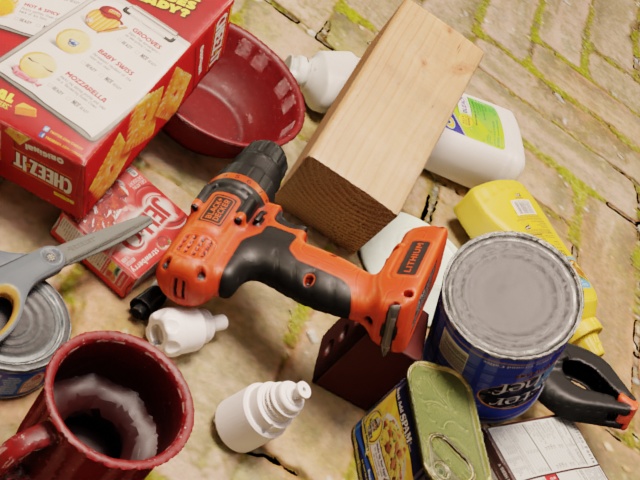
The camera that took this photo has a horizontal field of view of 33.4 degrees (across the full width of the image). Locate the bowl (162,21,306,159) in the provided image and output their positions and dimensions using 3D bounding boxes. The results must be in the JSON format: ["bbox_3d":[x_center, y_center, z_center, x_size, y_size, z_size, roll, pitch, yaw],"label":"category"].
[{"bbox_3d":[-0.095,-0.124,0.924,0.162,0.055,0.162,21,42,-21],"label":"bowl"}]

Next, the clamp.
[{"bbox_3d":[0.194,0.100,0.921,0.171,0.039,0.120,27,45,11],"label":"clamp"}]

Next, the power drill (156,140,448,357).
[{"bbox_3d":[-0.005,0.001,0.791,0.188,0.057,0.184,16,42,12],"label":"power drill"}]

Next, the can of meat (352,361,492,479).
[{"bbox_3d":[0.070,0.153,0.766,0.057,0.084,0.102,16,44,-27],"label":"can of meat"}]

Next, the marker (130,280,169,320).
[{"bbox_3d":[-0.105,0.025,0.803,0.020,0.020,0.121,41,39,2],"label":"marker"}]

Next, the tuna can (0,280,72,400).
[{"bbox_3d":[-0.204,0.057,0.682,0.086,0.034,0.086,21,42,-21],"label":"tuna can"}]

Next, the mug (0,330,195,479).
[{"bbox_3d":[-0.142,0.117,0.635,0.117,0.082,0.093,-19,66,-47],"label":"mug"}]

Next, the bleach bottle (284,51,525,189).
[{"bbox_3d":[0.079,-0.123,1.057,0.250,0.068,0.102,18,45,-21],"label":"bleach bottle"}]

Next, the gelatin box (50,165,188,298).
[{"bbox_3d":[-0.143,-0.009,0.796,0.073,0.030,0.089,42,39,3],"label":"gelatin box"}]

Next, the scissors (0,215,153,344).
[{"bbox_3d":[-0.196,0.005,0.695,0.096,0.016,0.201,39,39,0],"label":"scissors"}]

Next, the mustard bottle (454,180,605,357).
[{"bbox_3d":[0.209,0.032,1.012,0.096,0.058,0.192,-2,54,-47],"label":"mustard bottle"}]

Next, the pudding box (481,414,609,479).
[{"bbox_3d":[0.178,0.189,0.854,0.113,0.039,0.090,1,49,-41],"label":"pudding box"}]

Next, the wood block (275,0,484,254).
[{"bbox_3d":[0.054,-0.103,0.945,0.090,0.091,0.206,34,59,-7],"label":"wood block"}]

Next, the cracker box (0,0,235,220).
[{"bbox_3d":[-0.187,-0.136,0.800,0.164,0.072,0.213,27,51,6],"label":"cracker box"}]

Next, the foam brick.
[{"bbox_3d":[0.038,0.083,0.815,0.051,0.078,0.053,31,40,-13],"label":"foam brick"}]

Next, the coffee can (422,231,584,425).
[{"bbox_3d":[0.135,0.070,0.818,0.103,0.140,0.103,0,62,-1],"label":"coffee can"}]
